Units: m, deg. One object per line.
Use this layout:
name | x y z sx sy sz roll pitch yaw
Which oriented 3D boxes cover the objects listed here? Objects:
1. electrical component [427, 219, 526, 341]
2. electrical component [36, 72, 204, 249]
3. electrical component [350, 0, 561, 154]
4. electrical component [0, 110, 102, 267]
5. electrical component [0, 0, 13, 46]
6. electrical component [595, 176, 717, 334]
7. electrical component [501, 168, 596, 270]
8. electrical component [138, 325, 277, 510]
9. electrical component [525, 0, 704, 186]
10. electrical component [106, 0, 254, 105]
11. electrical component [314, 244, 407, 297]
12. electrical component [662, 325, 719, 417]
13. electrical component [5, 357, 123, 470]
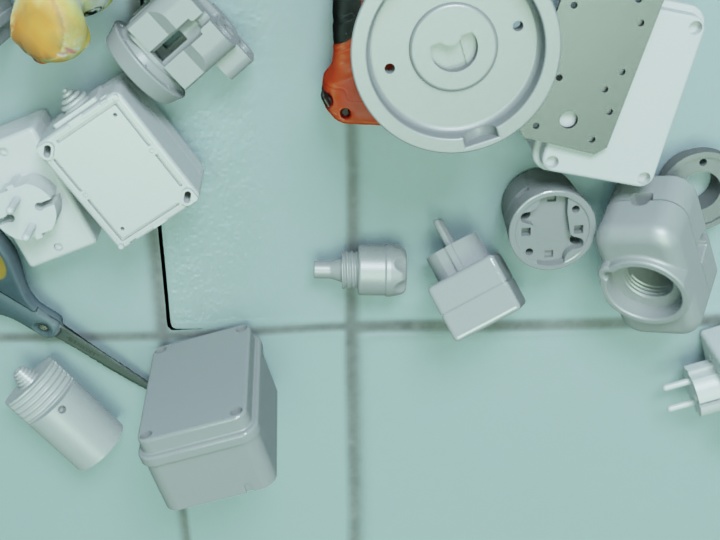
electrical component | 0.069 0.000 0.705 0.047 0.066 0.076 -29 86 11
electrical component | -0.147 -0.074 0.653 0.062 0.061 0.096 -31 114 11
electrical component | 0.048 -0.123 0.574 0.108 0.060 0.108 -1 115 -2
electrical component | -0.201 -0.043 0.658 0.047 0.075 0.083 -20 116 7
electrical component | -0.258 -0.150 0.599 0.113 0.078 0.057 -3 114 -1
electrical component | 0.190 -0.006 0.690 0.054 0.059 0.095 1 136 34
electrical component | 0.120 -0.035 0.695 0.055 0.047 0.055 -1 117 -2
electrical component | -0.099 0.094 0.712 0.078 0.113 0.057 -15 119 4
electrical component | 0.151 -0.114 0.651 0.078 0.057 0.113 9 116 -8
electrical component | -0.110 -0.134 0.627 0.057 0.058 0.078 -39 113 12
electrical component | 0.000 0.000 0.713 0.061 0.035 0.035 0 117 0
electrical component | 0.253 0.081 0.760 0.077 0.047 0.065 -17 116 6
electrical component | -0.208 0.096 0.745 0.043 0.043 0.081 -35 113 14
